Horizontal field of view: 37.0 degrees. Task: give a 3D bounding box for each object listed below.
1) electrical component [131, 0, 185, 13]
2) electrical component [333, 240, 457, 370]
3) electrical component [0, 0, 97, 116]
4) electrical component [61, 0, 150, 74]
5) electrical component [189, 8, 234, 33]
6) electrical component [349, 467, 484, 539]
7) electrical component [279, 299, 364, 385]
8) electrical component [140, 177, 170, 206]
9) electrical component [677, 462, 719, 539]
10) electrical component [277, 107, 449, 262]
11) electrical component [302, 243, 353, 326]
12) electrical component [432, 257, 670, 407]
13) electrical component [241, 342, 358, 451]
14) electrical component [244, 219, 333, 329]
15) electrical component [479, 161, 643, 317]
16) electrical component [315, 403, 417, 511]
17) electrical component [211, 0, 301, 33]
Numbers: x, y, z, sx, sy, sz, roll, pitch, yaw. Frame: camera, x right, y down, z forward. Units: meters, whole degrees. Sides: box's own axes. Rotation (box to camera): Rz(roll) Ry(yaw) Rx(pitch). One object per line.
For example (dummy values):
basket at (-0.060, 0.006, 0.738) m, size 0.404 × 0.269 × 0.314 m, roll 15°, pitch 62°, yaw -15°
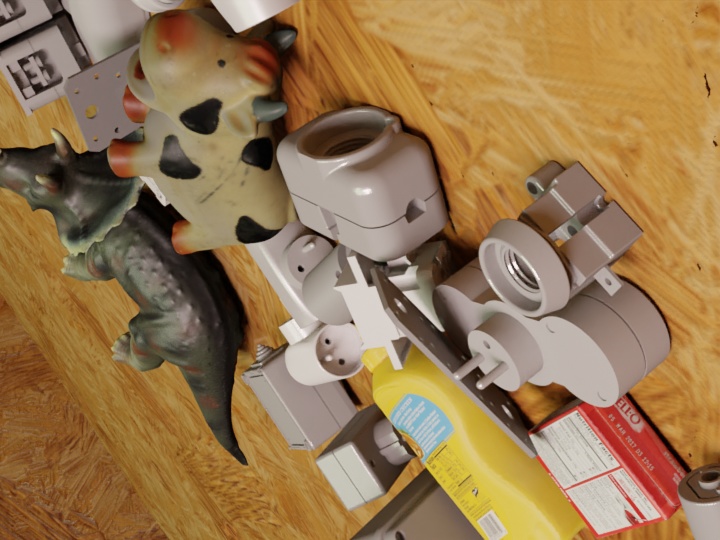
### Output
electrical component at (-0.126, -0.186, 0.697) m, size 0.061 × 0.035 × 0.035 m, roll 13°, pitch 134°, yaw 55°
electrical component at (0.026, 0.013, 0.631) m, size 0.064 × 0.042 × 0.081 m, roll -9°, pitch 120°, yaw 25°
electrical component at (-0.269, -0.201, 0.872) m, size 0.105 × 0.060 × 0.186 m, roll 65°, pitch 173°, yaw -24°
electrical component at (-0.198, -0.199, 0.808) m, size 0.079 × 0.044 × 0.077 m, roll 42°, pitch 154°, yaw 29°
electrical component at (-0.114, -0.152, 0.713) m, size 0.078 × 0.040 × 0.040 m, roll 17°, pitch 136°, yaw 57°
electrical component at (0.057, 0.185, 0.743) m, size 0.078 × 0.113 × 0.057 m, roll 55°, pitch 140°, yaw 0°
electrical component at (-0.037, 0.051, 0.838) m, size 0.079 × 0.044 × 0.077 m, roll 56°, pitch 158°, yaw -3°
electrical component at (-0.138, -0.086, 0.824) m, size 0.081 × 0.064 × 0.042 m, roll 49°, pitch 156°, yaw 16°
electrical component at (0.179, 0.126, 0.519) m, size 0.044 × 0.044 × 0.065 m, roll 6°, pitch 123°, yaw 61°
electrical component at (-0.001, -0.053, 0.607) m, size 0.095 × 0.054 × 0.059 m, roll 28°, pitch 146°, yaw 47°
electrical component at (0.000, 0.000, 0.689) m, size 0.043 × 0.043 × 0.081 m, roll 53°, pitch 139°, yaw 4°
electrical component at (0.080, 0.036, 0.544) m, size 0.138 × 0.074 × 0.052 m, roll 17°, pitch 137°, yaw 57°
electrical component at (-0.052, 0.098, 0.912) m, size 0.096 × 0.061 × 0.062 m, roll 57°, pitch 158°, yaw -5°
electrical component at (-0.040, -0.004, 0.767) m, size 0.077 × 0.044 × 0.079 m, roll 57°, pitch 158°, yaw -4°
electrical component at (0.088, -0.011, 0.487) m, size 0.066 × 0.055 × 0.048 m, roll 50°, pitch 157°, yaw 12°
electrical component at (0.022, 0.129, 0.805) m, size 0.076 × 0.083 × 0.047 m, roll -32°, pitch 94°, yaw 29°
electrical component at (-0.074, -0.174, 0.597) m, size 0.079 × 0.044 × 0.077 m, roll 6°, pitch 128°, yaw 62°
